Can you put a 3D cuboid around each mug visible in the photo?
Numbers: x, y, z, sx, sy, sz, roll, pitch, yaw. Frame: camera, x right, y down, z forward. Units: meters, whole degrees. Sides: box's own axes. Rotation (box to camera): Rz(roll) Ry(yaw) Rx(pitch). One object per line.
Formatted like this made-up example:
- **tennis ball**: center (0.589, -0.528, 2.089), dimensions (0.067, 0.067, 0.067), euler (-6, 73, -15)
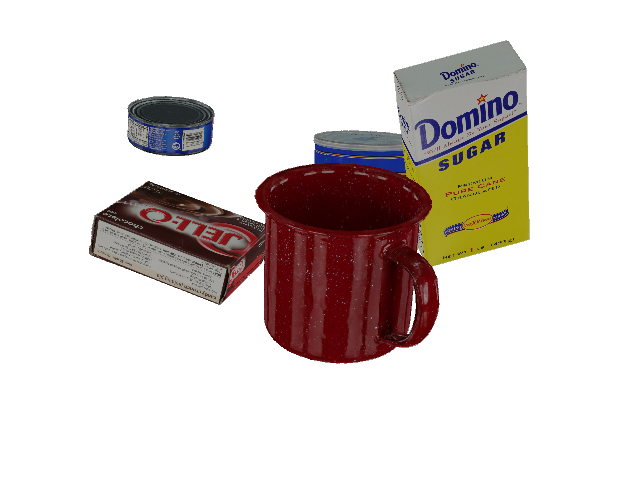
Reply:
- **mug**: center (0.019, 0.017, 0.570), dimensions (0.093, 0.081, 0.117), euler (-20, 34, -38)

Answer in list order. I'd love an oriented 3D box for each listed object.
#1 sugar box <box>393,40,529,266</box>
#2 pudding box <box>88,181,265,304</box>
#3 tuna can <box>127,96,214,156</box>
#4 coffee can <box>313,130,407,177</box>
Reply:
- **sugar box**: center (0.114, -0.063, 0.836), dimensions (0.093, 0.048, 0.176), euler (-16, -44, -3)
- **pudding box**: center (-0.105, 0.000, 0.814), dimensions (0.113, 0.039, 0.090), euler (18, 23, 11)
- **tuna can**: center (-0.149, -0.114, 1.064), dimensions (0.086, 0.034, 0.086), euler (5, 25, -3)
- **coffee can**: center (0.042, -0.035, 1.081), dimensions (0.103, 0.140, 0.103), euler (2, 13, -1)
